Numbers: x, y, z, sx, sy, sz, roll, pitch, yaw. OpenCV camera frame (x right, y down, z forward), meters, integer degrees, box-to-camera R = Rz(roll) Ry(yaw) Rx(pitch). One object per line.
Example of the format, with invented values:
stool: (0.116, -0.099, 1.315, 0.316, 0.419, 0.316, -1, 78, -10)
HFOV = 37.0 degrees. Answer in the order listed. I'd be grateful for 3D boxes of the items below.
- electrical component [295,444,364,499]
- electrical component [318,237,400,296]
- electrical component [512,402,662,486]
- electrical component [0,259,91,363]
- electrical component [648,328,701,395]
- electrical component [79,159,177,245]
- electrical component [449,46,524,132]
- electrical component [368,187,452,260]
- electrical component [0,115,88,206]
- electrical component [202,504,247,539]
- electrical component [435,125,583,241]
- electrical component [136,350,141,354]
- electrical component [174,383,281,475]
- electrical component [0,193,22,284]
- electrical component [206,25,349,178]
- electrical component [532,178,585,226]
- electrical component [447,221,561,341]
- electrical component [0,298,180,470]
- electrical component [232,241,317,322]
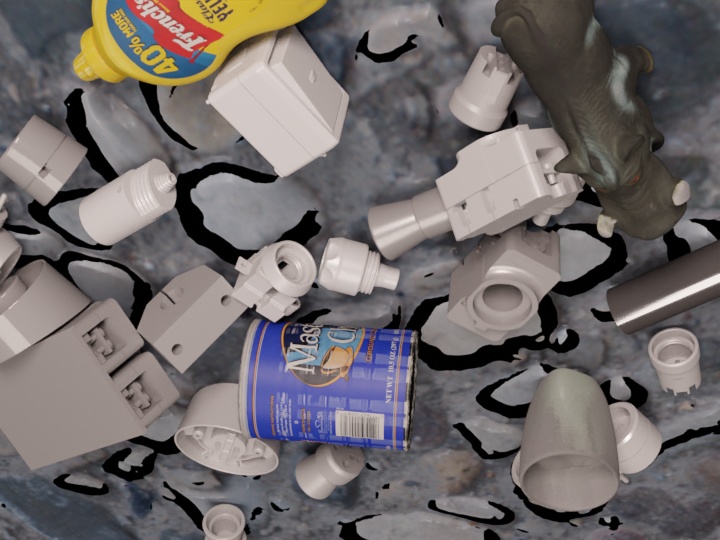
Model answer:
electrical component: (-0.029, 0.189, 1.036, 0.045, 0.045, 0.055, 34, 128, -20)
electrical component: (0.000, 0.000, 0.860, 0.062, 0.043, 0.043, 15, 133, -6)
electrical component: (0.214, 0.177, 0.979, 0.138, 0.052, 0.074, -32, 120, 32)
electrical component: (-0.283, 0.040, 0.910, 0.099, 0.099, 0.064, -25, 117, 28)
electrical component: (0.262, 0.077, 0.889, 0.040, 0.040, 0.046, -10, 136, 18)
electrical component: (-0.175, -0.055, 0.839, 0.081, 0.043, 0.043, -25, 123, 28)
electrical component: (0.088, -0.124, 0.735, 0.040, 0.040, 0.046, 20, 126, -8)
electrical component: (0.044, -0.039, 0.820, 0.065, 0.044, 0.044, -21, 125, 20)
electrical component: (-0.243, -0.084, 0.817, 0.047, 0.055, 0.055, 38, 127, -19)
electrical component: (-0.143, 0.282, 1.139, 0.045, 0.045, 0.055, 6, 133, 4)
electrical component: (0.103, -0.064, 0.760, 0.050, 0.055, 0.089, -11, 168, -40)
electrical component: (-0.215, 0.101, 0.991, 0.044, 0.044, 0.065, 3, 128, 7)
electrical component: (-0.121, 0.154, 1.006, 0.099, 0.064, 0.099, 5, 132, 5)
electrical component: (-0.313, -0.036, 0.877, 0.077, 0.043, 0.079, 33, 111, -3)
electrical component: (-0.048, -0.116, 0.749, 0.061, 0.061, 0.096, -28, 122, 30)
electrical component: (0.142, -0.057, 0.789, 0.035, 0.035, 0.061, 14, 135, -4)
electrical component: (0.112, 0.008, 0.840, 0.050, 0.055, 0.089, 27, 131, -15)
electrical component: (-0.252, 0.101, 0.944, 0.186, 0.060, 0.105, -22, 105, 41)
electrical component: (-0.068, 0.007, 0.877, 0.066, 0.048, 0.055, 33, 136, -20)
